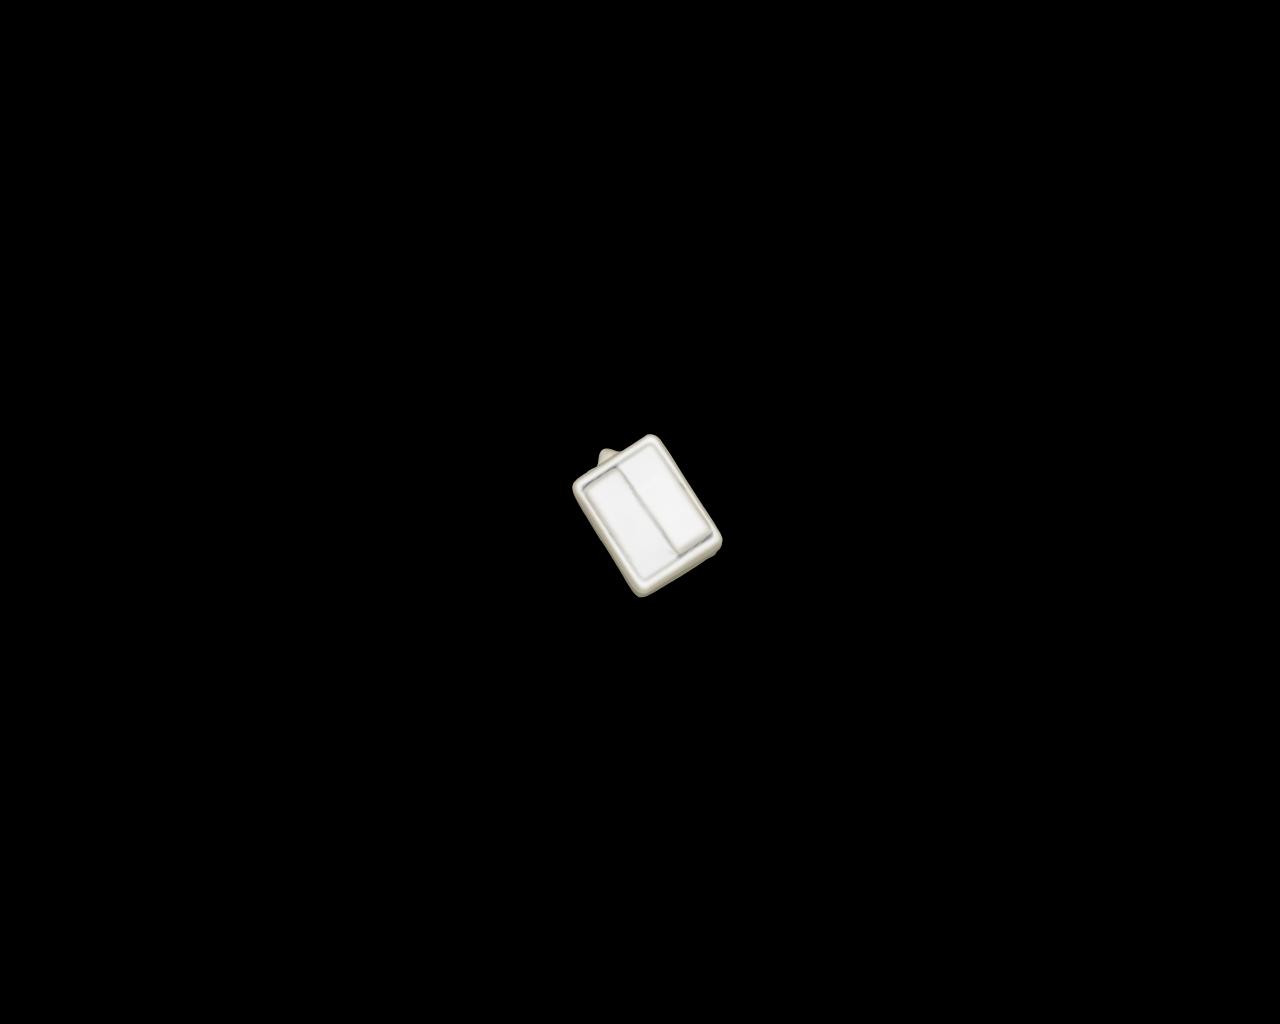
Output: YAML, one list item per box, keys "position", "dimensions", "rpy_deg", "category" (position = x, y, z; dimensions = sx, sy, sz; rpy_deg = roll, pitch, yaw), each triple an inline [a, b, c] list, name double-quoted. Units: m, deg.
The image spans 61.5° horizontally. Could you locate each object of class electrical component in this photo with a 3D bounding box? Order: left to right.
- position: [0.001, -0.003, 0.650]
  dimensions: [0.062, 0.096, 0.061]
  rpy_deg: [-31, -7, -5]
  category: "electrical component"
